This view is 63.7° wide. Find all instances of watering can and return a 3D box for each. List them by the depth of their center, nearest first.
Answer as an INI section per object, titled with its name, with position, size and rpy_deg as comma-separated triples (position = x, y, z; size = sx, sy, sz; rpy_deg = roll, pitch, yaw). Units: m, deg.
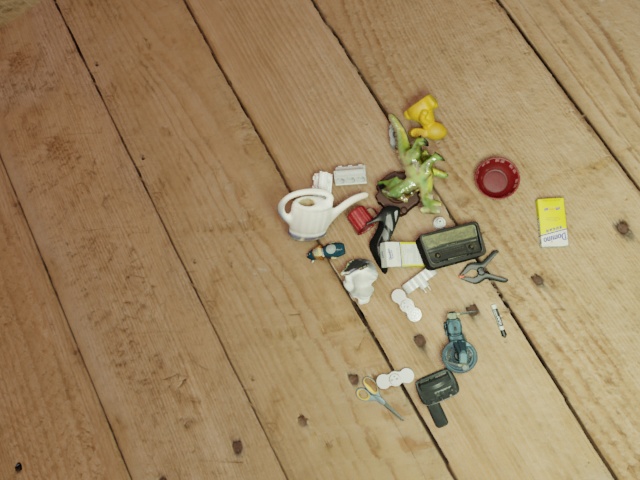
[watering can]
position = 0.006, -0.099, 1.962
size = 0.348, 0.219, 0.106
rpy_deg = -1, 38, -16

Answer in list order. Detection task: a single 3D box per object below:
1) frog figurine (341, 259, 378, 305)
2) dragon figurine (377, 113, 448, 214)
[frog figurine]
position = 0.158, 0.155, 1.945
size = 0.137, 0.124, 0.157
rpy_deg = -27, 114, -2
[dragon figurine]
position = 0.321, -0.260, 1.921
size = 0.243, 0.121, 0.414
rpy_deg = -42, 76, 0
